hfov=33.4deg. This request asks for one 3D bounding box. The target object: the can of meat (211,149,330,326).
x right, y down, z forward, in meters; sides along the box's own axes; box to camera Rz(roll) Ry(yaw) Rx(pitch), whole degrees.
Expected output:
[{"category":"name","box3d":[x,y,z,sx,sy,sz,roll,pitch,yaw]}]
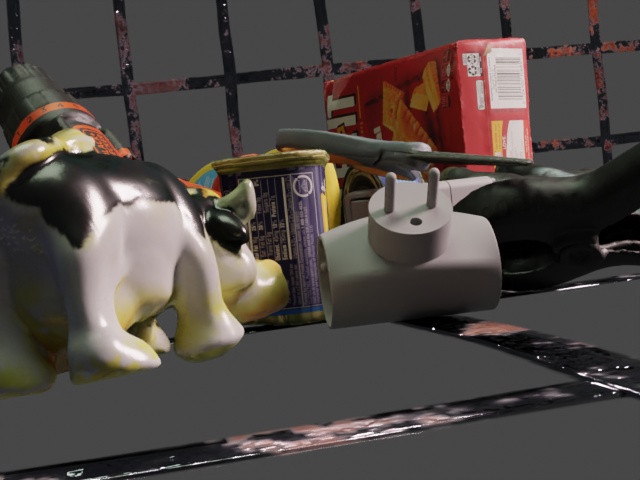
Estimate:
[{"category":"can of meat","box3d":[-0.020,-0.002,0.560,0.057,0.084,0.102,-6,2,2]}]

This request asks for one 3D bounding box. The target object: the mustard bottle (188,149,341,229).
[{"category":"mustard bottle","box3d":[-0.063,-0.014,0.810,0.058,0.096,0.192,3,-4,-37]}]

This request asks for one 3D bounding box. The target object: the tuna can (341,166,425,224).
[{"category":"tuna can","box3d":[0.047,-0.019,0.774,0.033,0.086,0.086,-9,3,-21]}]

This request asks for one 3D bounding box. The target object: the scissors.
[{"category":"scissors","box3d":[0.058,-0.043,0.594,0.202,0.016,0.096,12,0,45]}]

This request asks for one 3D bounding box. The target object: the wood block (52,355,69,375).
[{"category":"wood block","box3d":[-0.199,0.018,0.481,0.206,0.091,0.090,-5,2,22]}]

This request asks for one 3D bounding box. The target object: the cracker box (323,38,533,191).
[{"category":"cracker box","box3d":[0.083,-0.066,0.874,0.072,0.164,0.214,-5,2,-28]}]

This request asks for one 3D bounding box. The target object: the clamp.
[{"category":"clamp","box3d":[0.127,-0.013,0.512,0.172,0.039,0.120,-9,-41,14]}]

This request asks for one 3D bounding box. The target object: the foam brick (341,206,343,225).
[{"category":"foam brick","box3d":[-0.006,0.001,0.848,0.078,0.051,0.052,-5,2,33]}]

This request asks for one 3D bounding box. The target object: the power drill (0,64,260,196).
[{"category":"power drill","box3d":[-0.099,-0.036,0.657,0.187,0.057,0.185,12,29,-44]}]
